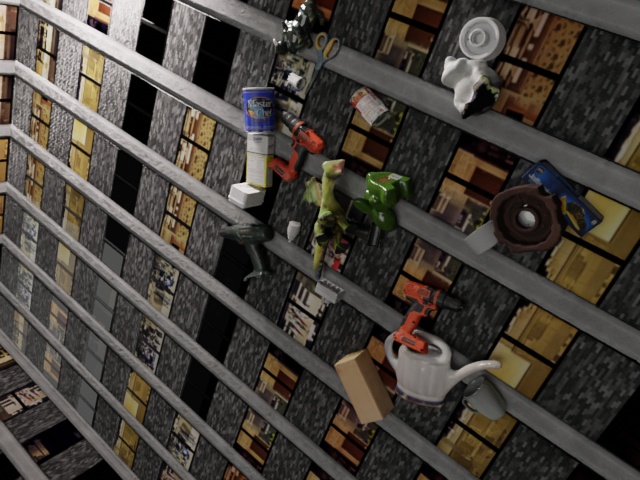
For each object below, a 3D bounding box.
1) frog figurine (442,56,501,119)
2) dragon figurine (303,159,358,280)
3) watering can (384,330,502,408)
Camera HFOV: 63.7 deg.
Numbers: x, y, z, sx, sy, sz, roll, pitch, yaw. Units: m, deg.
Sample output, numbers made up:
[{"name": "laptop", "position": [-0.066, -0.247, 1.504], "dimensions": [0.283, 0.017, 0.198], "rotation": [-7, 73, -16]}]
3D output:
[{"name": "frog figurine", "position": [0.378, -0.396, 1.311], "dimensions": [0.123, 0.134, 0.163], "rotation": [-12, 46, -11]}, {"name": "dragon figurine", "position": [0.005, -0.082, 1.621], "dimensions": [0.122, 0.248, 0.401], "rotation": [-2, -40, -25]}, {"name": "watering can", "position": [0.342, 0.388, 1.504], "dimensions": [0.349, 0.221, 0.105], "rotation": [14, 19, 32]}]
